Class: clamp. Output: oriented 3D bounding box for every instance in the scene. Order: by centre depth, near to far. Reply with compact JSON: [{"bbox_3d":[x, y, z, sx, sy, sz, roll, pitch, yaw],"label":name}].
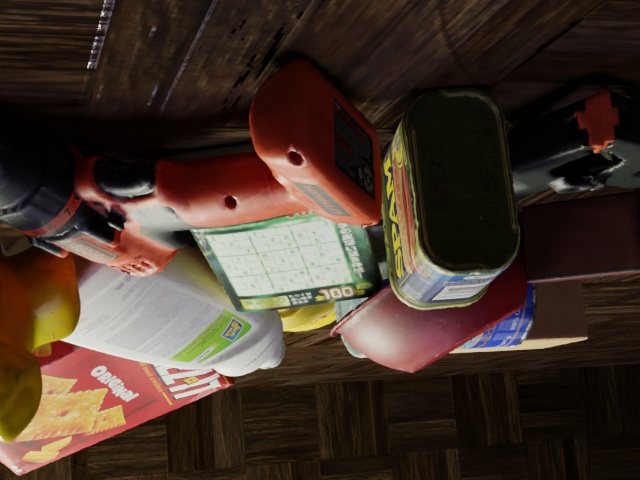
[{"bbox_3d":[0.142,-0.045,0.634,0.165,0.036,0.210,-7,172,13],"label":"clamp"}]

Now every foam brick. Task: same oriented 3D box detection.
[{"bbox_3d":[0.179,-0.001,0.707,0.078,0.051,0.052,-8,175,25],"label":"foam brick"}]

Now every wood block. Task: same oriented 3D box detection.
[{"bbox_3d":[0.143,0.061,1.038,0.205,0.091,0.090,-1,168,-20],"label":"wood block"}]

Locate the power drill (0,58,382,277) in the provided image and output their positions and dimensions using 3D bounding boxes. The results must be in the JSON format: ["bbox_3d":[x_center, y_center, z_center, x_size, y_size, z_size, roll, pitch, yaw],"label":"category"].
[{"bbox_3d":[-0.076,-0.036,0.531,0.188,0.057,0.184,-9,161,24],"label":"power drill"}]

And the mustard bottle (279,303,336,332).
[{"bbox_3d":[-0.025,0.052,0.960,0.096,0.058,0.191,-7,174,5],"label":"mustard bottle"}]

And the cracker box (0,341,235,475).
[{"bbox_3d":[-0.193,0.108,0.898,0.213,0.072,0.164,-22,148,-4],"label":"cracker box"}]

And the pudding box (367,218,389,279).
[{"bbox_3d":[-0.006,-0.002,0.736,0.113,0.039,0.090,-3,154,4],"label":"pudding box"}]

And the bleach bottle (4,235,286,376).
[{"bbox_3d":[-0.108,0.054,0.771,0.103,0.068,0.250,-38,145,13],"label":"bleach bottle"}]

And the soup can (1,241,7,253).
[{"bbox_3d":[-0.275,0.028,0.750,0.102,0.068,0.068,-13,166,38],"label":"soup can"}]

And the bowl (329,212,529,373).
[{"bbox_3d":[0.088,0.046,0.741,0.162,0.055,0.162,-30,170,-6],"label":"bowl"}]

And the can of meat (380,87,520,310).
[{"bbox_3d":[0.067,-0.021,0.565,0.057,0.102,0.084,-5,167,-6],"label":"can of meat"}]

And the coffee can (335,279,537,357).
[{"bbox_3d":[0.093,0.042,0.887,0.140,0.103,0.103,-1,168,-18],"label":"coffee can"}]
